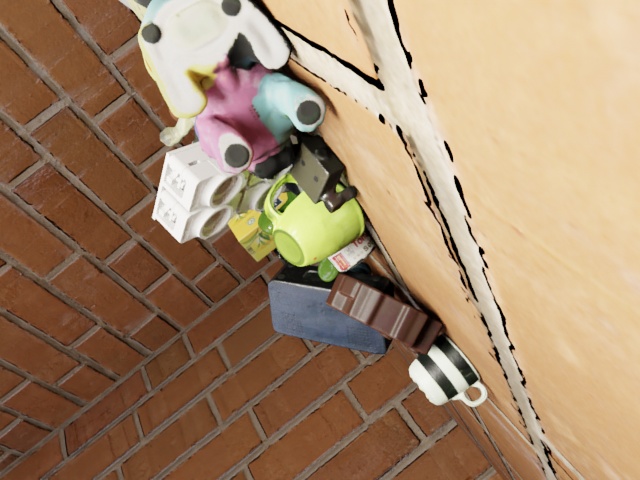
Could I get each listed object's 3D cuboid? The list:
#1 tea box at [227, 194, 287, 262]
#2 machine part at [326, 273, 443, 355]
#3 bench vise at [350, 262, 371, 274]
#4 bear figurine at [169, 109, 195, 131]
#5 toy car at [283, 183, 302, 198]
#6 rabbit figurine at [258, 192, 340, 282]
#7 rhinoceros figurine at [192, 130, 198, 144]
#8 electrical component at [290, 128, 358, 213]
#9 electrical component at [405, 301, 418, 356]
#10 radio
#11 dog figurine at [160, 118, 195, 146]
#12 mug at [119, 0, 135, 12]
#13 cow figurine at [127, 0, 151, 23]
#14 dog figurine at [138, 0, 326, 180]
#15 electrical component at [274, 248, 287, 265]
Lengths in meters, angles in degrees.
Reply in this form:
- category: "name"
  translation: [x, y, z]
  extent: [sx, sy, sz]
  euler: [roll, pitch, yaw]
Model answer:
- category: "tea box"
  translation: [-0.085, -0.051, 1.013]
  extent: [0.068, 0.169, 0.098]
  euler: [54, 175, -37]
- category: "machine part"
  translation: [0.089, 0.107, 0.779]
  extent: [0.179, 0.056, 0.179]
  euler: [27, 174, 3]
- category: "bench vise"
  translation: [0.061, 0.091, 1.137]
  extent: [0.223, 0.129, 0.241]
  euler: [41, -153, -49]
- category: "bear figurine"
  translation: [-0.186, -0.247, 1.047]
  extent: [0.196, 0.132, 0.120]
  euler: [23, 150, -20]
- category: "toy car"
  translation: [-0.042, -0.105, 0.836]
  extent: [0.073, 0.056, 0.202]
  euler: [60, 173, -22]
- category: "rabbit figurine"
  translation: [-0.002, -0.003, 0.901]
  extent: [0.170, 0.121, 0.158]
  euler: [25, 150, 50]
- category: "rhinoceros figurine"
  translation: [-0.205, -0.240, 0.913]
  extent: [0.112, 0.073, 0.190]
  euler: [174, 82, -72]
- category: "electrical component"
  translation: [-0.001, -0.082, 0.617]
  extent: [0.102, 0.045, 0.078]
  euler: [48, 147, 20]
- category: "electrical component"
  translation: [0.169, 0.164, 0.894]
  extent: [0.074, 0.048, 0.119]
  euler: [54, 176, -35]
- category: "radio"
  translation: [0.020, 0.121, 0.980]
  extent: [0.230, 0.073, 0.130]
  euler: [7, 123, 23]
- category: "dog figurine"
  translation: [-0.116, -0.203, 0.684]
  extent: [0.121, 0.172, 0.190]
  euler: [23, 142, -8]
- category: "mug"
  translation: [-0.264, -0.372, 0.804]
  extent: [0.107, 0.081, 0.110]
  euler: [43, 177, -24]
- category: "cow figurine"
  translation: [-0.207, -0.306, 0.667]
  extent: [0.194, 0.085, 0.127]
  euler: [54, 180, -19]
- category: "dog figurine"
  translation: [-0.085, -0.140, 0.524]
  extent: [0.191, 0.108, 0.219]
  euler: [54, 177, -17]
- category: "electrical component"
  translation: [-0.034, -0.009, 1.076]
  extent: [0.058, 0.134, 0.115]
  euler: [53, 179, -34]
